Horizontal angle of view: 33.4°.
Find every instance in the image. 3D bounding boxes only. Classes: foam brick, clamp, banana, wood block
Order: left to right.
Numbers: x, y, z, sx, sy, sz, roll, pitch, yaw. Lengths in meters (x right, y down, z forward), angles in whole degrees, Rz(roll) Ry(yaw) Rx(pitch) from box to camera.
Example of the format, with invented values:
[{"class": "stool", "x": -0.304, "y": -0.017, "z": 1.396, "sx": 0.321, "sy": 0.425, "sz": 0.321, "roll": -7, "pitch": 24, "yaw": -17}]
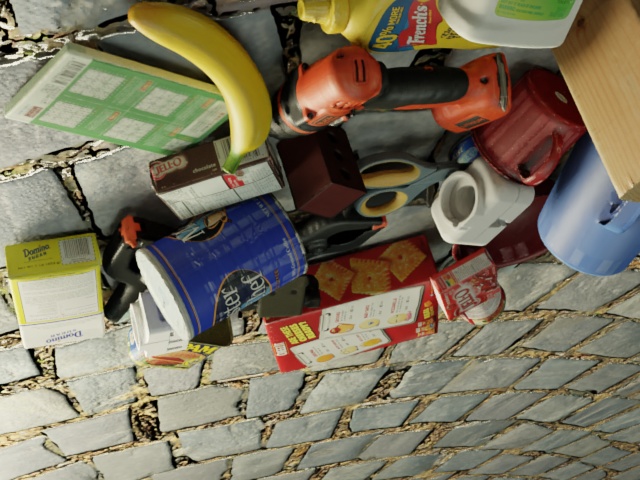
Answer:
[{"class": "clamp", "x": -0.187, "y": 0.033, "z": 1.153, "sx": 0.164, "sy": 0.036, "sz": 0.210, "roll": -20, "pitch": 156, "yaw": 6}, {"class": "banana", "x": -0.085, "y": -0.133, "z": 0.874, "sx": 0.069, "sy": 0.037, "sz": 0.197, "roll": -45, "pitch": 139, "yaw": -13}, {"class": "clamp", "x": -0.008, "y": 0.001, "z": 1.190, "sx": 0.171, "sy": 0.039, "sz": 0.120, "roll": -12, "pitch": 160, "yaw": 4}, {"class": "foam brick", "x": 0.001, "y": -0.068, "z": 1.024, "sx": 0.052, "sy": 0.078, "sz": 0.051, "roll": 12, "pitch": 140, "yaw": -45}, {"class": "wood block", "x": 0.270, "y": -0.138, "z": 0.897, "sx": 0.090, "sy": 0.206, "sz": 0.091, "roll": 7, "pitch": 145, "yaw": -36}]

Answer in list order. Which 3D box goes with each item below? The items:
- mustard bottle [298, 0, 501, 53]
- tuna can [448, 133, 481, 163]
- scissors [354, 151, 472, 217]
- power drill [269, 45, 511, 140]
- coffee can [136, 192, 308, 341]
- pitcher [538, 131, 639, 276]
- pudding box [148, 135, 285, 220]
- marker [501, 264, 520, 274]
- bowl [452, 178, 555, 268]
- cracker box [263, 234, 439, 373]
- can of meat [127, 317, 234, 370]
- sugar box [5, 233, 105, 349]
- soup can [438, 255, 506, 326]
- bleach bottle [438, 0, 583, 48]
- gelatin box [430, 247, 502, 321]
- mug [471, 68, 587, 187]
[{"class": "mustard bottle", "x": 0.075, "y": -0.190, "z": 0.858, "sx": 0.191, "sy": 0.058, "sz": 0.096, "roll": -6, "pitch": 157, "yaw": -18}, {"class": "tuna can", "x": 0.182, "y": -0.086, "z": 1.133, "sx": 0.086, "sy": 0.034, "sz": 0.086, "roll": -13, "pitch": 152, "yaw": -7}, {"class": "scissors", "x": 0.120, "y": -0.058, "z": 1.093, "sx": 0.201, "sy": 0.016, "sz": 0.096, "roll": 0, "pitch": 140, "yaw": -23}, {"class": "power drill", "x": 0.055, "y": -0.122, "z": 0.928, "sx": 0.187, "sy": 0.057, "sz": 0.185, "roll": -5, "pitch": 177, "yaw": -24}, {"class": "coffee can", "x": -0.098, "y": 0.023, "z": 1.067, "sx": 0.140, "sy": 0.103, "sz": 0.103, "roll": -29, "pitch": 156, "yaw": -18}, {"class": "pitcher", "x": 0.310, "y": -0.072, "z": 1.054, "sx": 0.149, "sy": 0.145, "sz": 0.243, "roll": -10, "pitch": 141, "yaw": -30}, {"class": "pudding box", "x": -0.096, "y": -0.062, "z": 1.013, "sx": 0.113, "sy": 0.039, "sz": 0.090, "roll": -16, "pitch": 164, "yaw": 4}, {"class": "marker", "x": 0.271, "y": 0.005, "z": 1.362, "sx": 0.020, "sy": 0.020, "sz": 0.121, "roll": 2, "pitch": 148, "yaw": -31}, {"class": "bowl", "x": 0.223, "y": -0.029, "z": 1.234, "sx": 0.162, "sy": 0.055, "sz": 0.162, "roll": -12, "pitch": 152, "yaw": -7}, {"class": "cracker box", "x": 0.038, "y": 0.081, "z": 1.324, "sx": 0.213, "sy": 0.072, "sz": 0.164, "roll": -14, "pitch": 151, "yaw": -2}, {"class": "can of meat", "x": -0.171, "y": 0.116, "z": 1.294, "sx": 0.101, "sy": 0.057, "sz": 0.084, "roll": 14, "pitch": 143, "yaw": -42}, {"class": "sugar box", "x": -0.280, "y": 0.057, "z": 1.140, "sx": 0.093, "sy": 0.048, "sz": 0.176, "roll": -8, "pitch": 155, "yaw": -15}, {"class": "soup can", "x": 0.195, "y": 0.064, "z": 1.378, "sx": 0.068, "sy": 0.068, "sz": 0.102, "roll": -23, "pitch": 151, "yaw": 13}, {"class": "bleach bottle", "x": 0.171, "y": -0.257, "z": 0.739, "sx": 0.102, "sy": 0.068, "sz": 0.251, "roll": 0, "pitch": 131, "yaw": -24}, {"class": "gelatin box", "x": 0.172, "y": 0.054, "z": 1.251, "sx": 0.073, "sy": 0.030, "sz": 0.089, "roll": -28, "pitch": 151, "yaw": 0}, {"class": "mug", "x": 0.208, "y": -0.104, "z": 1.032, "sx": 0.093, "sy": 0.117, "sz": 0.082, "roll": 24, "pitch": 131, "yaw": -21}]
